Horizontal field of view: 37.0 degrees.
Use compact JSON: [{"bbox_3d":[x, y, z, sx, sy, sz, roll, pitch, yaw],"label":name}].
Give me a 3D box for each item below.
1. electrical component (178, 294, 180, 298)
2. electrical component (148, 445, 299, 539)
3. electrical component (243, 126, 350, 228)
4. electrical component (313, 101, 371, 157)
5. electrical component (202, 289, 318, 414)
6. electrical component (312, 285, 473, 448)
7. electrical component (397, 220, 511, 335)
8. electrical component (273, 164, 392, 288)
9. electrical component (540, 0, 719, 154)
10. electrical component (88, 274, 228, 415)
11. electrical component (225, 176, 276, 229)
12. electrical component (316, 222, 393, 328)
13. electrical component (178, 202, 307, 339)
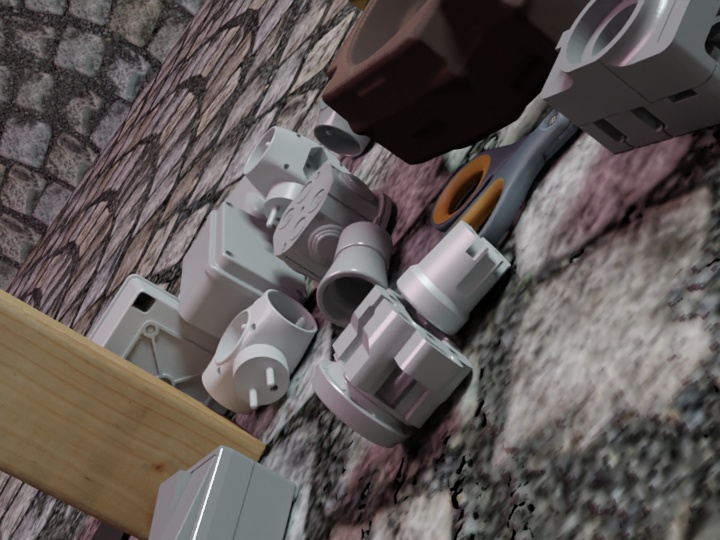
[{"bbox_3d":[-0.140,0.033,0.938,0.062,0.043,0.043,-39,27,45],"label":"electrical component"},{"bbox_3d":[-0.083,0.154,0.590,0.062,0.061,0.096,-40,26,40],"label":"electrical component"},{"bbox_3d":[-0.049,-0.056,0.808,0.043,0.077,0.079,-35,29,47],"label":"electrical component"},{"bbox_3d":[0.006,-0.137,0.849,0.079,0.044,0.077,-17,43,61],"label":"electrical component"},{"bbox_3d":[-0.067,0.063,0.714,0.077,0.044,0.079,-51,21,16],"label":"electrical component"},{"bbox_3d":[0.014,0.049,0.528,0.057,0.058,0.078,-52,21,7],"label":"electrical component"},{"bbox_3d":[0.048,0.003,0.543,0.046,0.040,0.040,-48,21,10],"label":"electrical component"},{"bbox_3d":[-0.019,-0.028,0.733,0.080,0.051,0.080,-47,22,26],"label":"electrical component"},{"bbox_3d":[0.128,-0.094,0.477,0.089,0.056,0.050,-12,49,64],"label":"electrical component"},{"bbox_3d":[-0.149,0.077,0.795,0.108,0.109,0.056,-57,22,-1],"label":"electrical component"},{"bbox_3d":[-0.082,-0.042,0.897,0.059,0.054,0.095,-50,21,20],"label":"electrical component"},{"bbox_3d":[0.000,0.000,0.661,0.044,0.044,0.065,-45,18,32],"label":"electrical component"},{"bbox_3d":[-0.086,0.005,0.801,0.057,0.078,0.113,-54,19,17],"label":"electrical component"}]
